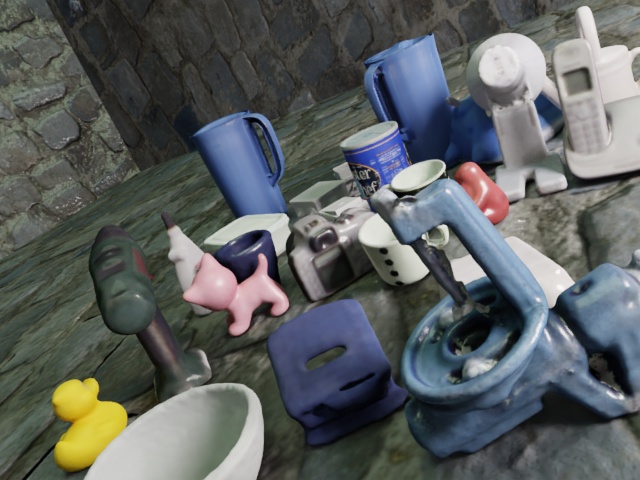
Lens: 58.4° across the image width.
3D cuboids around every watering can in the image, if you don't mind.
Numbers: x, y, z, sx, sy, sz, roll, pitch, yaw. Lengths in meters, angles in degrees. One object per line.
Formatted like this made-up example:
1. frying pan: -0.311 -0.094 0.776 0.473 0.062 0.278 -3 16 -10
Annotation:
1. watering can: 0.427 -0.268 0.908 0.173 0.194 0.101 -23 19 5

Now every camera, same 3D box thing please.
1. camera: 0.008 0.003 0.840 0.143 0.101 0.136 -30 20 -15

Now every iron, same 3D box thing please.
1. iron: 0.331 -0.230 1.003 0.259 0.142 0.118 -31 20 -17

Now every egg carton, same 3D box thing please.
1. egg carton: 0.176 0.055 0.549 0.107 0.069 0.150 -25 19 0

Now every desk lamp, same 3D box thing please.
1. desk lamp: 0.287 -0.193 0.847 0.117 0.214 0.203 -16 21 23

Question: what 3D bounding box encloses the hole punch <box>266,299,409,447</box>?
1. hole punch: 0.013 0.120 0.540 0.108 0.091 0.101 -25 19 -2

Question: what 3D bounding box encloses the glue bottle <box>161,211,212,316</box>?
1. glue bottle: -0.210 0.032 0.913 0.037 0.173 0.078 -17 21 21

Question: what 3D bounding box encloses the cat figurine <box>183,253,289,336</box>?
1. cat figurine: -0.122 0.067 0.802 0.128 0.118 0.067 -27 19 -7

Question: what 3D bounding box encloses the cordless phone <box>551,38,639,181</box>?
1. cordless phone: 0.380 -0.177 0.738 0.147 0.185 0.094 -12 23 32

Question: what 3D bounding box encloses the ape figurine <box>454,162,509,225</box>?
1. ape figurine: 0.212 -0.064 0.784 0.076 0.092 0.078 -12 23 32

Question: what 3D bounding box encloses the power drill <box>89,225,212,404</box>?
1. power drill: -0.220 0.091 0.717 0.076 0.209 0.229 -29 20 -12

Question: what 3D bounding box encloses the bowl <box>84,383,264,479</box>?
1. bowl: -0.114 0.205 0.494 0.167 0.075 0.167 -22 19 8

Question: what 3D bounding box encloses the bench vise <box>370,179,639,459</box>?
1. bench vise: 0.134 0.037 0.416 0.207 0.220 0.121 -28 20 -10

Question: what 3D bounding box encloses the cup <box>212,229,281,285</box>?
1. cup: -0.112 0.048 0.873 0.117 0.095 0.091 -20 20 12

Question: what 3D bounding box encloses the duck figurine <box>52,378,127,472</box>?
1. duck figurine: -0.282 0.208 0.671 0.077 0.086 0.104 -19 20 16
